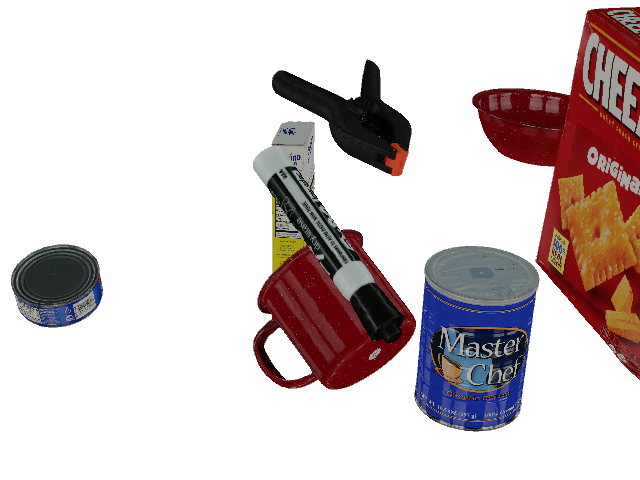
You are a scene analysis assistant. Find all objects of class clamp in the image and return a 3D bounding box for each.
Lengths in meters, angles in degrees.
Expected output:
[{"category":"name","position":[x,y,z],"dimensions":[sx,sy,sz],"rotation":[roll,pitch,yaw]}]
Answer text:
[{"category":"clamp","position":[0.027,-0.124,1.043],"dimensions":[0.120,0.039,0.171],"rotation":[-10,42,-16]}]

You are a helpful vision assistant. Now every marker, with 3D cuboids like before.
[{"category":"marker","position":[0.004,0.002,0.526],"dimensions":[0.020,0.121,0.020],"rotation":[-27,-27,-16]}]

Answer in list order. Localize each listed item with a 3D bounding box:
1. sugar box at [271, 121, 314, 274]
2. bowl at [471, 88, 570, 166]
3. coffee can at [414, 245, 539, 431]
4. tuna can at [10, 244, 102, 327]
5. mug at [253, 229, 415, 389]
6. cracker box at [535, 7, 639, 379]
[{"category":"sugar box","position":[-0.032,-0.043,1.248],"dimensions":[0.048,0.176,0.093],"rotation":[1,22,6]},{"category":"bowl","position":[0.246,-0.124,1.196],"dimensions":[0.162,0.055,0.162],"rotation":[5,23,-2]},{"category":"coffee can","position":[0.143,0.090,0.990],"dimensions":[0.103,0.140,0.103],"rotation":[1,27,-1]},{"category":"tuna can","position":[-0.259,0.045,1.053],"dimensions":[0.086,0.034,0.086],"rotation":[0,43,0]},{"category":"mug","position":[0.005,0.060,0.768],"dimensions":[0.117,0.081,0.093],"rotation":[-37,-22,1]},{"category":"cracker box","position":[0.229,-0.034,0.745],"dimensions":[0.072,0.214,0.164],"rotation":[-6,33,-16]}]
